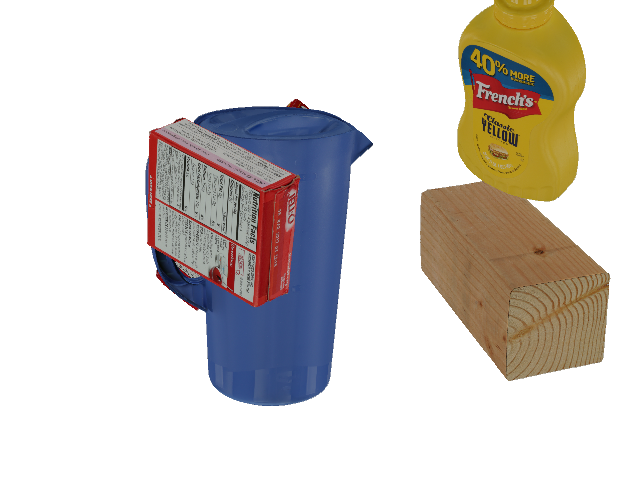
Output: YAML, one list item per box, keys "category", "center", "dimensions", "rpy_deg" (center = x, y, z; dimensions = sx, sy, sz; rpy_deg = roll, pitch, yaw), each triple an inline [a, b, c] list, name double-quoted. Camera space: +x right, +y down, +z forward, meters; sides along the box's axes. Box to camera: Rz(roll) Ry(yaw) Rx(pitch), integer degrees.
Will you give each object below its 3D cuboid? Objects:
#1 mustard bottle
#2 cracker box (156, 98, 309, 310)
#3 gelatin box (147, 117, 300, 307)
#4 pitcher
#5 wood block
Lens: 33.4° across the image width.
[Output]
- category: "mustard bottle"
  center: [0.147, -0.118, 0.785]
  dimensions: [0.096, 0.191, 0.058]
  rpy_deg: [32, 60, 30]
- category: "cracker box"
  center: [-0.085, -0.044, 1.209]
  dimensions: [0.072, 0.214, 0.164]
  rpy_deg: [39, 26, -9]
- category: "gelatin box"
  center: [-0.054, -0.016, 0.575]
  dimensions: [0.089, 0.073, 0.030]
  rpy_deg: [27, 38, 30]
- category: "pitcher"
  center: [-0.052, 0.012, 0.903]
  dimensions: [0.149, 0.243, 0.144]
  rpy_deg: [12, 20, 27]
- category: "wood block"
  center: [0.167, 0.028, 0.965]
  dimensions: [0.090, 0.090, 0.206]
  rpy_deg: [-9, 27, -12]
